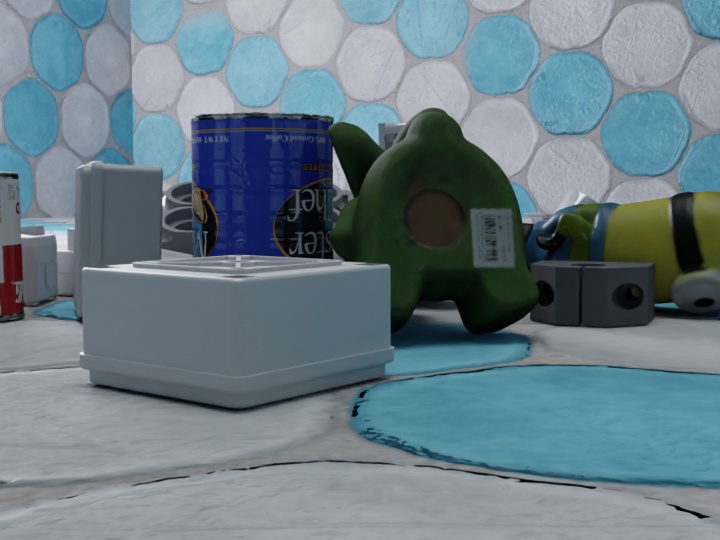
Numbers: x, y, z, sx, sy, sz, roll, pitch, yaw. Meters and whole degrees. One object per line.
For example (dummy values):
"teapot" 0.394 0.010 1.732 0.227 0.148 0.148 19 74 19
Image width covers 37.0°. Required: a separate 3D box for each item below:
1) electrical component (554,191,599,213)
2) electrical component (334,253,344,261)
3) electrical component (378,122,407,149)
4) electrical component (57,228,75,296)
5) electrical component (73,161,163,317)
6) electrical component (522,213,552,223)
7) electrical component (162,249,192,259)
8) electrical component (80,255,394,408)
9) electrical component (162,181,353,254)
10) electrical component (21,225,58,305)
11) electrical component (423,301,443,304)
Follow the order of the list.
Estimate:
"electrical component" 0.213 -0.023 1.046 0.079 0.077 0.044 38 -9 -20
"electrical component" 0.000 0.000 0.815 0.081 0.043 0.043 -9 0 30
"electrical component" 0.061 -0.064 1.023 0.062 0.150 0.089 0 4 18
"electrical component" -0.232 -0.017 0.922 0.083 0.075 0.047 1 5 18
"electrical component" -0.175 -0.022 0.775 0.056 0.108 0.109 1 4 -17
"electrical component" 0.224 -0.028 1.117 0.121 0.063 0.079 -2 4 -17
"electrical component" -0.130 0.005 0.830 0.055 0.045 0.045 -1 5 -17
"electrical component" -0.057 0.024 0.508 0.109 0.056 0.109 3 6 39
"electrical component" -0.089 -0.027 0.909 0.186 0.060 0.105 0 27 -4
"electrical component" -0.296 -0.005 0.858 0.096 0.061 0.061 0 4 0
"electrical component" 0.071 -0.020 0.840 0.064 0.099 0.099 32 -4 -15
